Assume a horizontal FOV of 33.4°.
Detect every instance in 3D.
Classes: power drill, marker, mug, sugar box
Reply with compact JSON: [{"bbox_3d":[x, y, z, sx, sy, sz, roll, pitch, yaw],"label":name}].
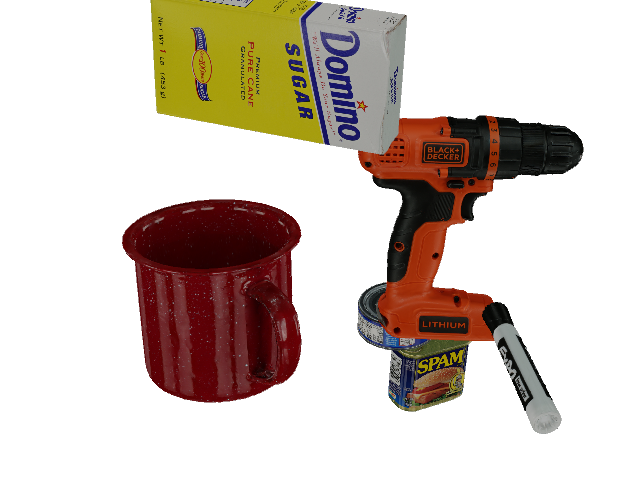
[{"bbox_3d":[0.120,-0.012,0.891,0.184,0.188,0.057,2,15,-1],"label":"power drill"},{"bbox_3d":[0.131,0.080,0.710,0.020,0.020,0.121,0,33,-10],"label":"marker"},{"bbox_3d":[-0.048,0.036,0.563,0.093,0.081,0.117,-20,31,-35],"label":"mug"},{"bbox_3d":[-0.031,-0.123,0.753,0.176,0.093,0.048,13,34,18],"label":"sugar box"}]

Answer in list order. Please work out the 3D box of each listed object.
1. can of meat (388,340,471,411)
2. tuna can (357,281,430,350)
[{"bbox_3d":[0.134,0.158,1.329,0.101,0.084,0.058,-11,29,-27],"label":"can of meat"},{"bbox_3d":[0.082,0.079,1.139,0.086,0.034,0.086,-1,30,1],"label":"tuna can"}]
